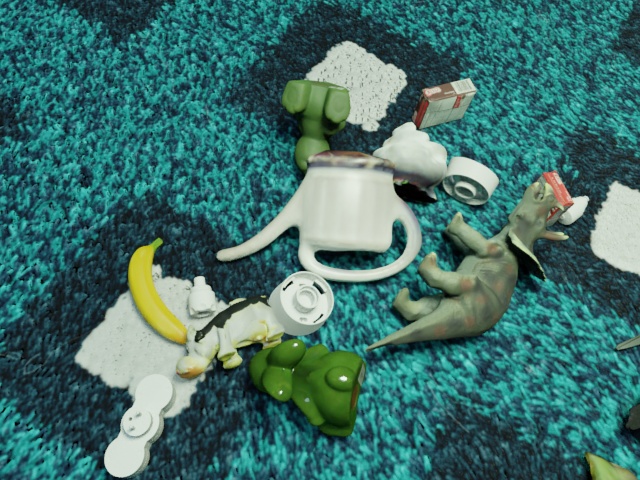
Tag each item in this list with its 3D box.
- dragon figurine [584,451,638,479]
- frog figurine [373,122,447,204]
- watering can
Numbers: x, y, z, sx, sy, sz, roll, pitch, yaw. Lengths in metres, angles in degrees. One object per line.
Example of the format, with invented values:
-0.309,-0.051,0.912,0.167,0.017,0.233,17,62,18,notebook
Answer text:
0.371,0.408,0.703,0.413,0.119,0.247,37,47,12,dragon figurine
0.170,-0.161,0.968,0.137,0.121,0.162,0,69,25,frog figurine
0.003,-0.044,0.880,0.348,0.104,0.225,4,87,0,watering can
